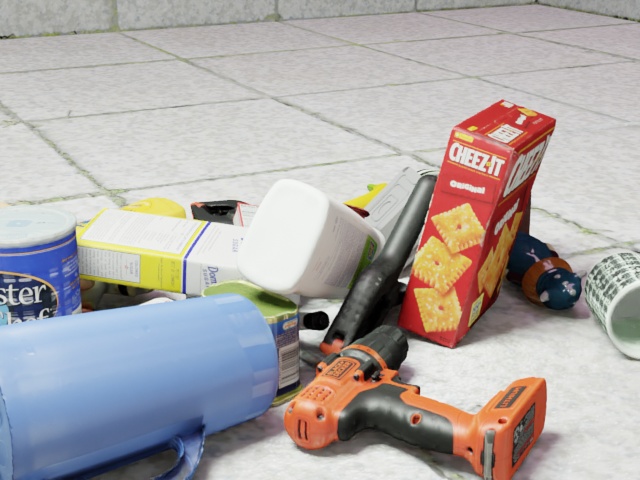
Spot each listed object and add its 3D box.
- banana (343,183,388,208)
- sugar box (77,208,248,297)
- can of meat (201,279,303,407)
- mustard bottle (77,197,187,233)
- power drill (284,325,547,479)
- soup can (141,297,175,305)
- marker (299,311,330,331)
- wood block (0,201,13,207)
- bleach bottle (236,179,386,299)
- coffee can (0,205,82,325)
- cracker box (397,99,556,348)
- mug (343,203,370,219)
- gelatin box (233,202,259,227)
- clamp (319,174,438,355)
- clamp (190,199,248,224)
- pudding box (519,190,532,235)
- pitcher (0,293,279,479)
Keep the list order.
[{"bbox_3d":[0.055,-0.043,1.416,0.070,0.037,0.197,-12,9,32],"label":"banana"},{"bbox_3d":[-0.143,0.014,1.040,0.176,0.048,0.093,11,26,7],"label":"sugar box"},{"bbox_3d":[-0.063,0.090,0.955,0.057,0.084,0.102,-18,27,-42],"label":"can of meat"},{"bbox_3d":[-0.252,-0.002,1.250,0.096,0.058,0.191,6,19,39],"label":"mustard bottle"},{"bbox_3d":[0.088,0.131,0.886,0.188,0.057,0.184,8,24,27],"label":"power drill"},{"bbox_3d":[-0.166,0.097,0.957,0.069,0.068,0.102,13,22,32],"label":"soup can"},{"bbox_3d":[-0.024,0.078,1.022,0.020,0.020,0.121,-10,0,-28],"label":"marker"},{"bbox_3d":[-0.431,-0.008,1.218,0.090,0.091,0.206,-18,27,-41],"label":"wood block"},{"bbox_3d":[0.010,0.019,1.032,0.068,0.102,0.250,24,-3,23],"label":"bleach bottle"},{"bbox_3d":[-0.271,0.049,0.981,0.103,0.140,0.103,0,19,0],"label":"coffee can"},{"bbox_3d":[0.160,-0.020,1.074,0.072,0.214,0.164,23,25,18],"label":"cracker box"},{"bbox_3d":[-0.008,0.001,1.166,0.117,0.081,0.093,11,-7,-19],"label":"mug"},{"bbox_3d":[-0.059,-0.002,1.238,0.073,0.030,0.089,7,38,-19],"label":"gelatin box"},{"bbox_3d":[0.061,0.038,1.033,0.036,0.165,0.209,23,37,17],"label":"clamp"},{"bbox_3d":[-0.089,-0.024,1.344,0.120,0.039,0.172,-20,31,-39],"label":"clamp"},{"bbox_3d":[0.196,-0.022,1.236,0.090,0.113,0.039,-4,17,-12],"label":"pudding box"},{"bbox_3d":[-0.151,0.121,0.826,0.242,0.149,0.145,-10,6,-36],"label":"pitcher"}]
